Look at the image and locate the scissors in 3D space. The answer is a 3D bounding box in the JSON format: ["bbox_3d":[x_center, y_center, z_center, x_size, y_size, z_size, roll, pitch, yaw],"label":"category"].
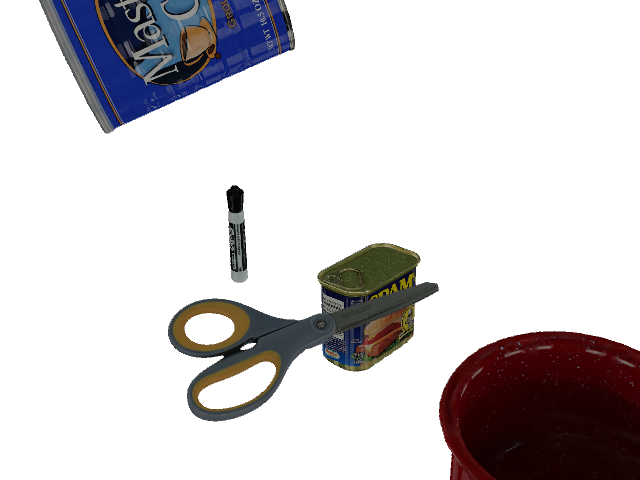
[{"bbox_3d":[-0.019,0.051,0.740,0.201,0.096,0.016,-33,-23,-29],"label":"scissors"}]

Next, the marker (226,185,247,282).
[{"bbox_3d":[-0.092,-0.007,1.178,0.020,0.121,0.020,0,34,0],"label":"marker"}]

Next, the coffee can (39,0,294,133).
[{"bbox_3d":[-0.101,-0.146,0.710,0.140,0.103,0.103,-25,2,-5],"label":"coffee can"}]

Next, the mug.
[{"bbox_3d":[0.101,0.095,0.393,0.117,0.081,0.093,5,36,9],"label":"mug"}]

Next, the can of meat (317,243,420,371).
[{"bbox_3d":[0.045,0.061,0.980,0.058,0.084,0.101,20,32,36],"label":"can of meat"}]
